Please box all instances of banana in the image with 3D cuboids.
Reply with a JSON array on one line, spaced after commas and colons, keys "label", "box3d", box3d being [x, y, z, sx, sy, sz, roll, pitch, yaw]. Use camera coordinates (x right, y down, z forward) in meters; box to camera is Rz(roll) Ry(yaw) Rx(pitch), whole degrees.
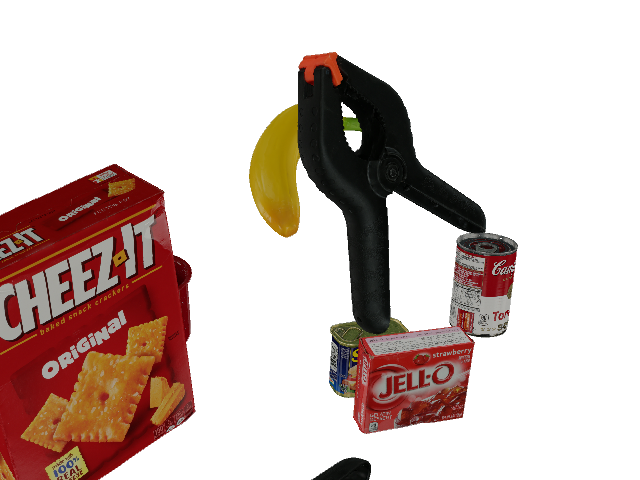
[{"label": "banana", "box3d": [-0.021, -0.070, 0.875, 0.070, 0.037, 0.197, 14, 37, 13]}]

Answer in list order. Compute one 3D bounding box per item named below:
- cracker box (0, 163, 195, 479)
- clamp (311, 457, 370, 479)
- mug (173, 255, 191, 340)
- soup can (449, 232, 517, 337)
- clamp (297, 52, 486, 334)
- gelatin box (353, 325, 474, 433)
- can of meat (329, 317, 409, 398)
[{"label": "cracker box", "box3d": [-0.180, 0.076, 0.780, 0.072, 0.214, 0.163, 26, 42, 37]}, {"label": "clamp", "box3d": [-0.051, 0.194, 0.635, 0.210, 0.036, 0.164, -4, 28, 1]}, {"label": "mug", "box3d": [-0.186, 0.076, 1.136, 0.093, 0.081, 0.117, 9, 32, 15]}, {"label": "soup can", "box3d": [0.182, 0.050, 1.202, 0.068, 0.102, 0.068, 3, 19, -1]}, {"label": "clamp", "box3d": [0.030, -0.030, 0.650, 0.039, 0.171, 0.120, -6, 40, 50]}, {"label": "gelatin box", "box3d": [0.072, 0.109, 0.836, 0.089, 0.073, 0.030, -6, 29, -18]}, {"label": "can of meat", "box3d": [0.062, 0.156, 1.418, 0.102, 0.084, 0.057, -6, 26, -21]}]
